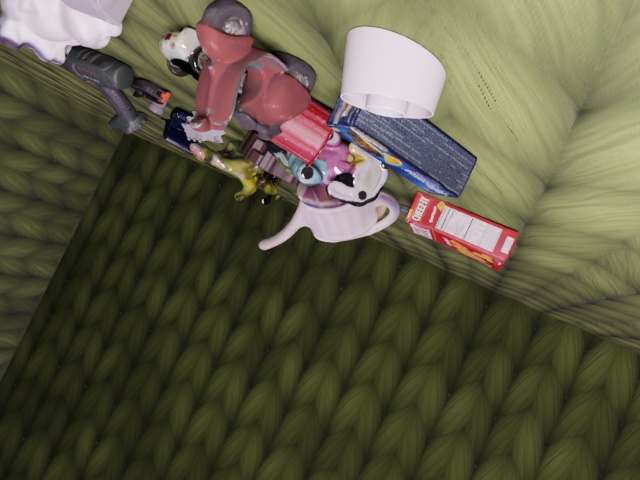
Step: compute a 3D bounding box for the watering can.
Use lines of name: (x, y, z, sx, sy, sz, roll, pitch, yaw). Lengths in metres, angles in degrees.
watering can: (0.003, -0.058, 1.147, 0.347, 0.106, 0.219, -11, 144, 8)

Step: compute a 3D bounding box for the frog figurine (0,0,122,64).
frog figurine: (-0.367, -0.330, 0.740, 0.158, 0.125, 0.135, -15, 150, 21)

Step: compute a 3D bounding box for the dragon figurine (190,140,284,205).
dragon figurine: (-0.162, -0.209, 1.392, 0.411, 0.120, 0.247, -1, -139, -44)
